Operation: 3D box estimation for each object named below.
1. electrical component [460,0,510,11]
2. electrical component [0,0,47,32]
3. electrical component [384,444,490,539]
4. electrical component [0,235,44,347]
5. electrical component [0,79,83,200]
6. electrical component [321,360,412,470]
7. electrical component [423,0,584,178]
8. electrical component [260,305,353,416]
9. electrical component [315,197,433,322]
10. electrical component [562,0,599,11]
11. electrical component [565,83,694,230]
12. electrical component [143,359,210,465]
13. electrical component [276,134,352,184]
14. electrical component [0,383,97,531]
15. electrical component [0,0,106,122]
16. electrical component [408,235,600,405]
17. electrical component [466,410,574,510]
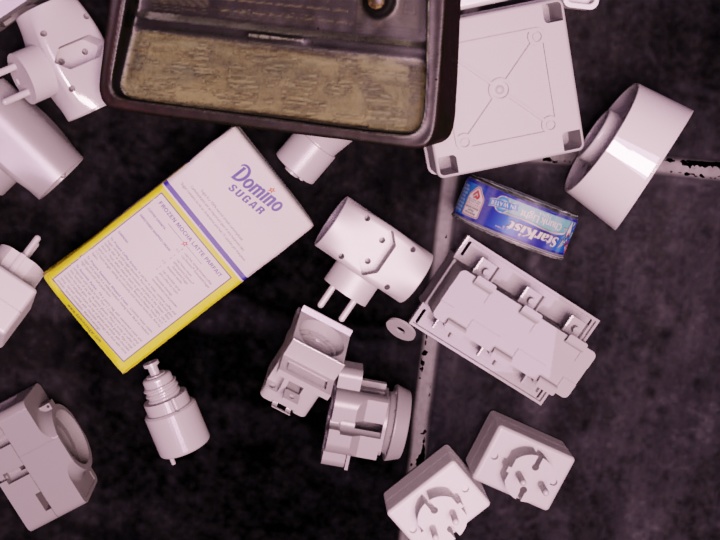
[{"bbox_3d":[0.064,-0.218,0.747,0.083,0.047,0.075,-12,102,-1],"label":"electrical component"},{"bbox_3d":[-0.259,-0.209,0.721,0.150,0.061,0.089,-33,102,3],"label":"electrical component"},{"bbox_3d":[0.060,0.181,0.813,0.066,0.076,0.047,-39,101,5],"label":"electrical component"},{"bbox_3d":[-0.253,0.008,0.769,0.047,0.066,0.076,35,68,-10],"label":"electrical component"},{"bbox_3d":[-0.251,-0.080,0.757,0.079,0.043,0.077,-43,101,5],"label":"electrical component"},{"bbox_3d":[0.006,0.111,0.806,0.057,0.058,0.078,11,104,-4],"label":"electrical component"},{"bbox_3d":[0.094,-0.129,0.763,0.109,0.056,0.108,-12,102,-1],"label":"electrical component"},{"bbox_3d":[-0.041,0.069,0.789,0.042,0.081,0.063,29,120,-9],"label":"electrical component"},{"bbox_3d":[0.000,0.000,0.788,0.077,0.043,0.079,34,93,-9],"label":"electrical component"},{"bbox_3d":[0.161,-0.222,0.747,0.058,0.057,0.078,5,101,-5],"label":"electrical component"},{"bbox_3d":[0.192,-0.080,0.760,0.064,0.099,0.099,32,98,-3],"label":"electrical component"},{"bbox_3d":[-0.142,0.104,0.803,0.040,0.040,0.078,-20,102,1],"label":"electrical component"},{"bbox_3d":[-0.029,-0.094,0.771,0.044,0.044,0.065,39,101,-10],"label":"electrical component"},{"bbox_3d":[-0.238,0.136,0.799,0.056,0.050,0.089,-28,102,2],"label":"electrical component"},{"bbox_3d":[-0.214,-0.138,0.738,0.079,0.043,0.077,-32,103,-28],"label":"electrical component"},{"bbox_3d":[0.109,0.041,0.795,0.121,0.063,0.078,32,98,-9],"label":"electrical component"},{"bbox_3d":[0.124,0.150,0.811,0.066,0.076,0.047,25,99,-8],"label":"electrical component"}]
